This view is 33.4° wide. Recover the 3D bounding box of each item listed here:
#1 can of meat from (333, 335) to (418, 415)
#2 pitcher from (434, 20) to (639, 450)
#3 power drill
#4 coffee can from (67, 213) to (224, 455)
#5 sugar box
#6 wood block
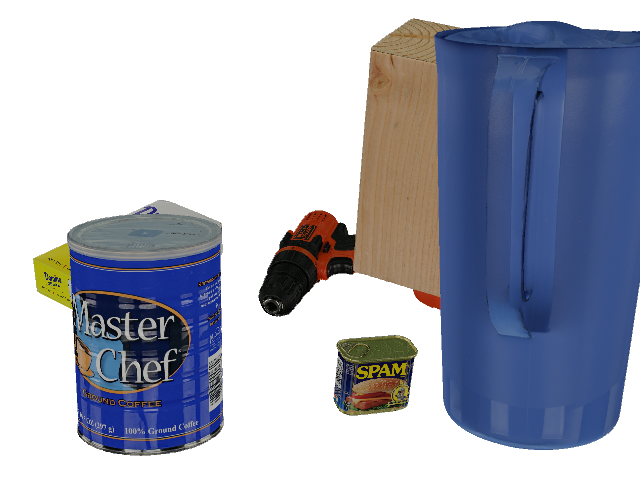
[{"bbox_3d":[0.069,0.175,1.377,0.102,0.084,0.057,-3,24,-18],"label":"can of meat"},{"bbox_3d":[0.126,-0.003,0.622,0.149,0.243,0.145,-7,17,-23],"label":"pitcher"},{"bbox_3d":[0.041,0.028,1.121,0.188,0.057,0.184,5,31,16],"label":"power drill"},{"bbox_3d":[-0.118,0.061,0.730,0.103,0.140,0.103,0,14,0],"label":"coffee can"},{"bbox_3d":[-0.192,0.015,1.084,0.093,0.048,0.175,21,37,32],"label":"sugar box"},{"bbox_3d":[0.091,-0.069,0.899,0.091,0.206,0.090,16,33,21],"label":"wood block"}]
